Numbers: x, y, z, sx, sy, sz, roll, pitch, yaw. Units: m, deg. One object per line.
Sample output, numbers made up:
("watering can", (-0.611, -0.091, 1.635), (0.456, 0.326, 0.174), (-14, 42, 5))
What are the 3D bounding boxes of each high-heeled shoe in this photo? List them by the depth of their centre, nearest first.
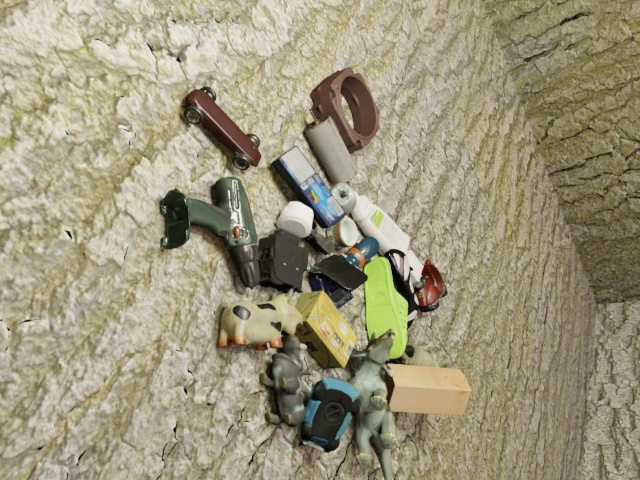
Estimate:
("high-heeled shoe", (0.207, 0.152, 1.492), (0.145, 0.086, 0.248), (24, 72, -47))

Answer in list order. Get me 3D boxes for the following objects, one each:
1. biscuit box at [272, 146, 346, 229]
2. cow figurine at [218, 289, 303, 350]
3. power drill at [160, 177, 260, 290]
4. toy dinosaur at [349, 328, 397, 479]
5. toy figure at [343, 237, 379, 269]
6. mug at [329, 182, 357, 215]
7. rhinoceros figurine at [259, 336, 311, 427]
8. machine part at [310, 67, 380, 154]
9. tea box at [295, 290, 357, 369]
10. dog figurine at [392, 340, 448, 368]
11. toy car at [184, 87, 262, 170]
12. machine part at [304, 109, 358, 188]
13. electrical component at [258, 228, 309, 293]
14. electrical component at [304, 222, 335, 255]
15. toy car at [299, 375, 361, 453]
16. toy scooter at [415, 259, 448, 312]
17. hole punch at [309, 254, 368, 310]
("biscuit box", (-0.025, -0.120, 1.256), (0.059, 0.063, 0.202), (-40, 101, -17))
("cow figurine", (-0.115, 0.161, 1.104), (0.195, 0.086, 0.127), (12, 70, -44))
("power drill", (-0.202, -0.015, 1.043), (0.207, 0.086, 0.232), (3, 77, -47))
("toy dinosaur", (0.132, 0.411, 1.322), (0.192, 0.131, 0.404), (-46, 132, -69))
("toy figure", (0.105, 0.042, 1.430), (0.154, 0.064, 0.057), (-36, 146, -44))
("mug", (0.042, -0.099, 1.345), (0.081, 0.109, 0.107), (53, -4, 6))
("rhinoceros figurine", (-0.064, 0.299, 1.137), (0.112, 0.073, 0.190), (7, 75, -49))
("machine part", (0.075, -0.354, 1.475), (0.200, 0.087, 0.201), (59, 40, -22))
("tea box", (0.007, 0.211, 1.253), (0.169, 0.068, 0.098), (56, 42, -24))
("dog figurine", (0.265, 0.328, 1.521), (0.190, 0.121, 0.172), (50, 0, -16))
("toy car", (-0.201, -0.228, 1.121), (0.202, 0.053, 0.089), (45, 38, -30))
("machine part", (0.030, -0.231, 1.394), (0.243, 0.079, 0.079), (59, 42, -22))
("electrical component", (-0.083, 0.045, 1.195), (0.114, 0.058, 0.134), (25, 62, -48))
("electrical component", (-0.001, -0.003, 1.305), (0.102, 0.078, 0.045), (43, 73, -28))
("toy car", (0.017, 0.378, 1.189), (0.109, 0.103, 0.161), (23, 86, -6))
("toy scooter", (0.344, 0.139, 1.692), (0.184, 0.075, 0.135), (-30, 104, -54))
("hole punch", (0.038, 0.104, 1.314), (0.116, 0.092, 0.142), (38, 35, 19))
